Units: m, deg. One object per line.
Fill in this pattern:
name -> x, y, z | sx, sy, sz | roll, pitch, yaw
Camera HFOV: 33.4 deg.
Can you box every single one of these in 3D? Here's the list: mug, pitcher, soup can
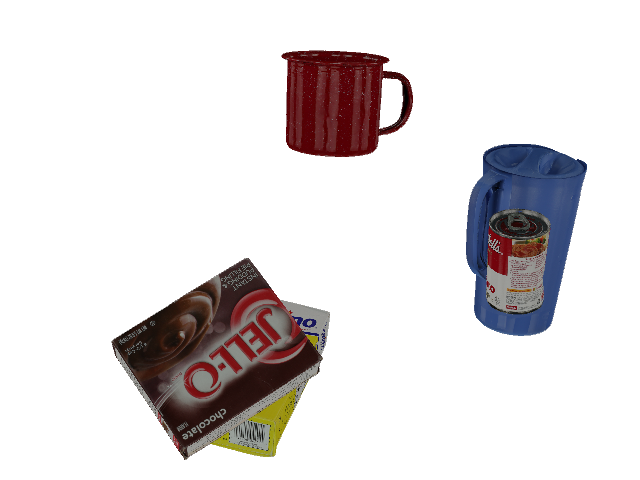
mug -> 0.023, -0.120, 0.930 | 0.117, 0.081, 0.093 | -1, 16, -12
pitcher -> 0.263, 0.003, 1.420 | 0.149, 0.243, 0.145 | 5, 24, 4
soup can -> 0.223, 0.024, 1.209 | 0.068, 0.102, 0.068 | -2, 29, 1

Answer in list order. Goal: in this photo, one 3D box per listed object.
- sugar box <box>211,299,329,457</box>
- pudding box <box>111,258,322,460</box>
sugar box -> -0.058, 0.111, 0.930 | 0.093, 0.048, 0.176 | 12, 32, 9
pudding box -> -0.069, 0.079, 0.719 | 0.113, 0.090, 0.039 | -33, -20, -15
